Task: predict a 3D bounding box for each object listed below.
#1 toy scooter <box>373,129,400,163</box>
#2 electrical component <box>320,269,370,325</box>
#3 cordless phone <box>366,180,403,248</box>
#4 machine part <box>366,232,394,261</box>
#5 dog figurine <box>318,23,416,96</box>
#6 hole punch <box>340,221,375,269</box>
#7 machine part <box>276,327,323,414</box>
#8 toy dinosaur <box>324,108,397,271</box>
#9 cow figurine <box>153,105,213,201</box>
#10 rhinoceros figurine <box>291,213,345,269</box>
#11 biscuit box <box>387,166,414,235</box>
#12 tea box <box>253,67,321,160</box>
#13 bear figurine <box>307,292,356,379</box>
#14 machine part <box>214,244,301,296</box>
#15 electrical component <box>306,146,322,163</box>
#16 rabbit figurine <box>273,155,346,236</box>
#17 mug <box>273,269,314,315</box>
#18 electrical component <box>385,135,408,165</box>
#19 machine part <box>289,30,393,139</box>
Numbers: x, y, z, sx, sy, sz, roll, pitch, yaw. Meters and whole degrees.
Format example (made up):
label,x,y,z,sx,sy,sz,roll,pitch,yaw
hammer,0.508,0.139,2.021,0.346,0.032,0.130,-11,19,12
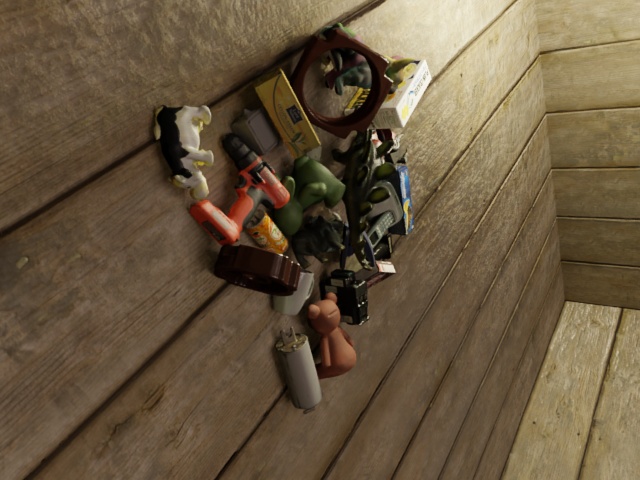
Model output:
label,x,y,z,sx,sy,sz,roll,pitch,yaw
toy scooter,0.151,-0.276,1.469,0.184,0.075,0.135,-45,122,-40
electrical component,0.062,0.142,1.362,0.058,0.115,0.134,-26,116,-51
cordless phone,0.141,-0.062,1.476,0.184,0.089,0.146,-53,133,-30
machine part,0.177,0.036,1.569,0.139,0.039,0.084,-42,134,-45
dog figurine,0.117,-0.437,1.300,0.219,0.109,0.191,-18,116,-14
hole punch,0.097,0.013,1.376,0.142,0.092,0.115,-63,155,-80
machine part,-0.047,0.309,1.265,0.079,0.079,0.243,-38,121,-45
toy dinosaur,0.093,-0.125,1.259,0.105,0.198,0.471,11,64,-21
cow figurine,-0.244,-0.153,0.955,0.098,0.068,0.167,-3,91,-32
rhinoceros figurine,-0.003,-0.004,1.278,0.112,0.073,0.190,54,36,6
biscuit box,0.234,-0.119,1.605,0.059,0.063,0.202,-33,119,-48
tea box,-0.070,-0.265,1.124,0.169,0.068,0.098,61,5,-25
bear figurine,0.008,0.237,1.325,0.120,0.132,0.195,-36,103,-47
machine part,-0.122,0.059,1.058,0.179,0.180,0.056,34,63,-49
electrical component,-0.020,-0.211,1.291,0.063,0.021,0.094,12,83,-53
rabbit figurine,-0.046,-0.094,1.196,0.159,0.121,0.170,45,72,-41
mug,-0.061,0.117,1.233,0.109,0.081,0.107,16,92,-57
electrical component,0.224,-0.265,1.591,0.078,0.045,0.102,-52,132,-38
machine part,0.042,-0.346,1.201,0.201,0.087,0.201,23,109,-18
